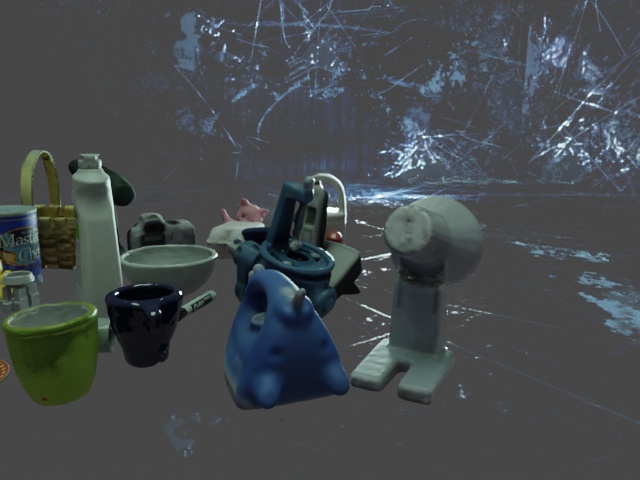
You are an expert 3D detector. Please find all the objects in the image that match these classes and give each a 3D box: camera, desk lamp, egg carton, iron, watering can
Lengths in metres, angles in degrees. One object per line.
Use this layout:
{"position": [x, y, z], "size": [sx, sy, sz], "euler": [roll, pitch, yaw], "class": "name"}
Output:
{"position": [-0.363, -0.014, 1.281], "size": [0.143, 0.101, 0.136], "euler": [-6, 13, -28], "class": "camera"}
{"position": [0.123, 0.056, 0.698], "size": [0.117, 0.213, 0.204], "euler": [6, 13, 23], "class": "desk lamp"}
{"position": [-0.185, 0.000, 1.303], "size": [0.107, 0.069, 0.150], "euler": [4, 12, 14], "class": "egg carton"}
{"position": [-0.059, 0.095, 0.674], "size": [0.119, 0.141, 0.257], "euler": [-4, 13, -22], "class": "iron"}
{"position": [0.007, -0.041, 1.204], "size": [0.101, 0.194, 0.172], "euler": [-1, 12, -10], "class": "watering can"}

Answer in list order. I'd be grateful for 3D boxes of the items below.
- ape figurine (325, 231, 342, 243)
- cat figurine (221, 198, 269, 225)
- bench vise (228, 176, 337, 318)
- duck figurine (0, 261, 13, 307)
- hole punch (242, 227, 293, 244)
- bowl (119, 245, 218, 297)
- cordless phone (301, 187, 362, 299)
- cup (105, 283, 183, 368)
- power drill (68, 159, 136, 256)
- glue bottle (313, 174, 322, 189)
{"position": [0.025, 0.028, 1.124], "size": [0.077, 0.092, 0.076], "euler": [2, 12, 5], "class": "ape figurine"}
{"position": [-0.192, -0.048, 1.413], "size": [0.127, 0.118, 0.067], "euler": [6, 13, 25], "class": "cat figurine"}
{"position": [-0.070, 0.006, 0.910], "size": [0.207, 0.220, 0.122], "euler": [4, 12, 17], "class": "bench vise"}
{"position": [-0.541, 0.062, 0.941], "size": [0.077, 0.086, 0.104], "euler": [2, 12, 7], "class": "duck figurine"}
{"position": [-0.107, 0.010, 1.204], "size": [0.108, 0.091, 0.101], "euler": [3, 12, 9], "class": "hole punch"}
{"position": [-0.261, 0.060, 0.998], "size": [0.167, 0.075, 0.167], "euler": [1, 12, 0], "class": "bowl"}
{"position": [0.009, 0.004, 1.012], "size": [0.094, 0.185, 0.147], "euler": [-8, 15, -36], "class": "cordless phone"}
{"position": [-0.210, 0.111, 0.702], "size": [0.092, 0.095, 0.117], "euler": [-5, 13, -26], "class": "cup"}
{"position": [-0.494, -0.072, 1.285], "size": [0.228, 0.208, 0.076], "euler": [10, 15, 39], "class": "power drill"}
{"position": [-0.007, -0.081, 1.447], "size": [0.037, 0.173, 0.077], "euler": [-8, 14, -35], "class": "glue bottle"}
